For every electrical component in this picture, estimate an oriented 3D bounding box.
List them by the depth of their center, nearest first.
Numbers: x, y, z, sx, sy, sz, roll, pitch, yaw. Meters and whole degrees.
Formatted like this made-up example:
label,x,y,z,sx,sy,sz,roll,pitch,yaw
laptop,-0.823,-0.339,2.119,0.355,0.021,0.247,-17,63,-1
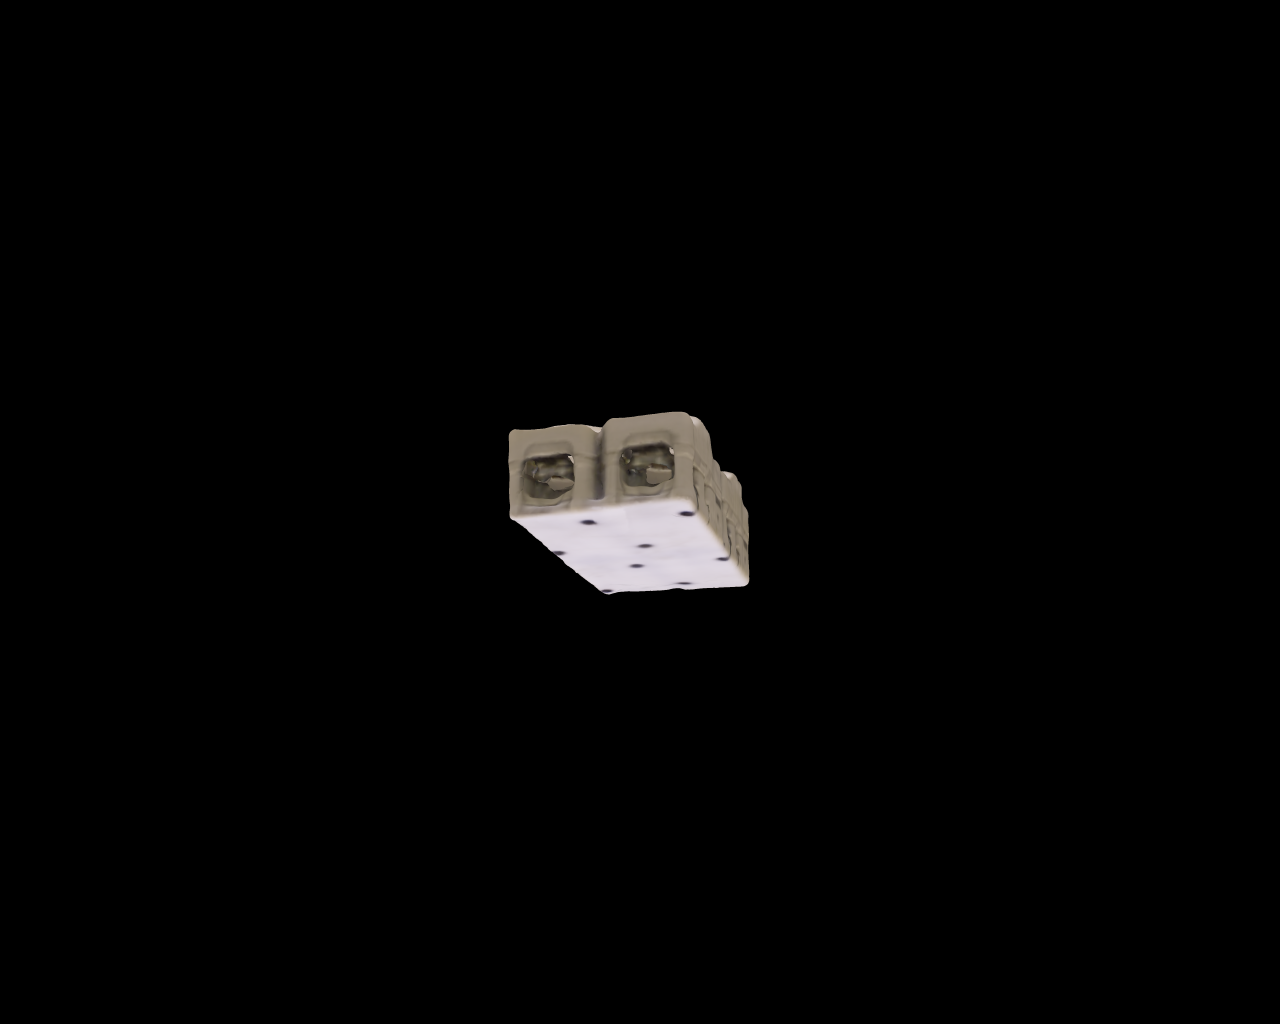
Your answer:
label,x,y,z,sx,sy,sz,roll,pitch,yaw
electrical component,0.001,-0.003,0.650,0.105,0.060,0.186,-5,-19,15
